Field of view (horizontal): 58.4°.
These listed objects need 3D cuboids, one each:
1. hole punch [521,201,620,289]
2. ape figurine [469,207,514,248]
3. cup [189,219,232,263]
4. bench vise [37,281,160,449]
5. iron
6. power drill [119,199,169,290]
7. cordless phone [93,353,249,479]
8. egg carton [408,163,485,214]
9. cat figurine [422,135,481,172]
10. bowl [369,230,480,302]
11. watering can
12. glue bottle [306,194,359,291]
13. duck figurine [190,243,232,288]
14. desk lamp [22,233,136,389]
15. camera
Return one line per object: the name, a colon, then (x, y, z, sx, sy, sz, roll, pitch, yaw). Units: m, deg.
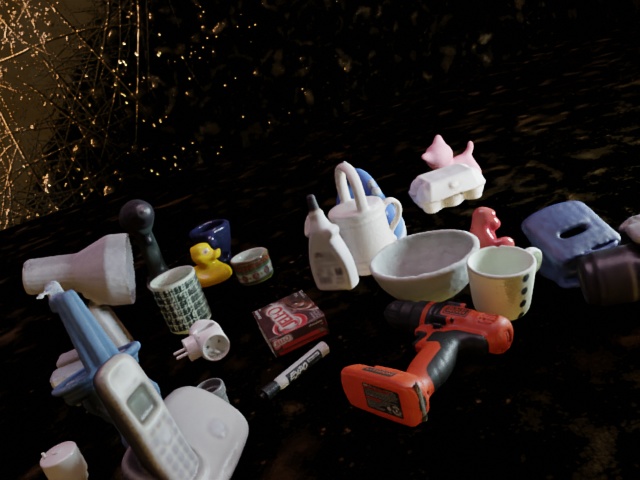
hole punch: (0.352, 0.003, 0.797, 0.109, 0.091, 0.101, -21, 19, -9)
ape figurine: (0.265, -0.009, 0.903, 0.076, 0.092, 0.078, -15, 19, 7)
cup: (-0.232, 0.015, 1.271, 0.092, 0.095, 0.117, -20, 19, -7)
bench vise: (-0.268, 0.151, 0.733, 0.206, 0.220, 0.122, -6, 22, 31)
iron: (0.100, -0.080, 1.170, 0.119, 0.142, 0.257, -21, 19, -9)
power drill: (-0.370, 0.006, 1.242, 0.076, 0.209, 0.228, -27, 21, -24)
cordless phone: (-0.156, 0.182, 0.602, 0.094, 0.185, 0.147, -12, 20, 16)
egg carton: (0.269, -0.112, 1.221, 0.150, 0.069, 0.107, -19, 19, -5)
cat figurine: (0.302, -0.190, 1.336, 0.127, 0.118, 0.067, -16, 19, 5)
bowl: (0.162, 0.050, 0.859, 0.167, 0.075, 0.167, -16, 19, 6)
watering can: (0.060, -0.040, 1.013, 0.173, 0.194, 0.100, -30, 23, -31)
glue bottle: (0.009, 0.003, 0.970, 0.077, 0.173, 0.037, -5, 23, 33)
duck figurine: (-0.246, 0.049, 1.203, 0.104, 0.086, 0.077, -12, 20, 15)
desk lamp: (-0.385, 0.109, 0.961, 0.203, 0.214, 0.117, -21, 19, -8)
camera: (0.386, 0.022, 0.698, 0.136, 0.101, 0.143, -12, 20, 15)
